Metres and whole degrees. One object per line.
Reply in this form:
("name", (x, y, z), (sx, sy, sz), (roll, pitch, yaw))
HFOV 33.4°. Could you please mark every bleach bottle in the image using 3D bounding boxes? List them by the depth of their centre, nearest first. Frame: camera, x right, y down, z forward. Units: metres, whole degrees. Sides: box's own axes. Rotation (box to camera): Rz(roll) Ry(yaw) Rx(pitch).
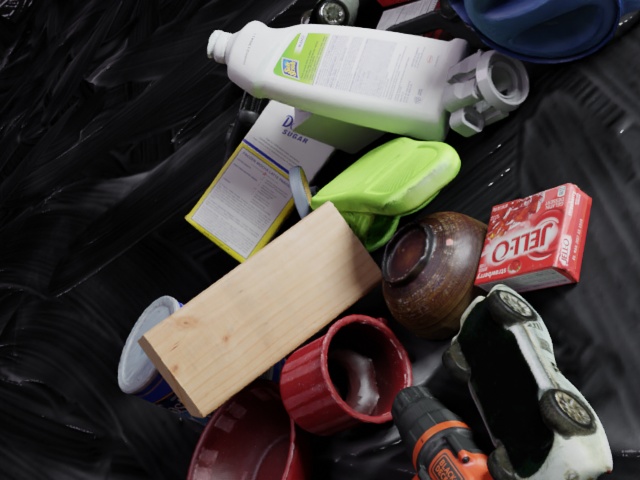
("bleach bottle", (0.013, -0.171, 1.048), (0.068, 0.251, 0.102), (73, -146, -67))

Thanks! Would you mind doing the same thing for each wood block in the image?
("wood block", (-0.054, 0.064, 0.973), (0.206, 0.090, 0.091), (-37, 2, -15))

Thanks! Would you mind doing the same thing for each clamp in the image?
("clamp", (0.128, -0.241, 1.033), (0.172, 0.120, 0.039), (18, 45, 37))
("clamp", (-0.099, -0.124, 1.320), (0.164, 0.036, 0.210), (-80, 10, -55))

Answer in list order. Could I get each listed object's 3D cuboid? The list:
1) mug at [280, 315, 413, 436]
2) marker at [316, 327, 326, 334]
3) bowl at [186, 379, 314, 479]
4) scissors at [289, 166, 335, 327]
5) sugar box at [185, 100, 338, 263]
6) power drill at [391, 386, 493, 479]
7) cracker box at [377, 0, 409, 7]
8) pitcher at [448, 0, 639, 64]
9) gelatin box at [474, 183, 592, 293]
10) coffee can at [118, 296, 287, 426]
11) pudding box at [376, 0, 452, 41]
("mug", (0.024, 0.112, 0.919), (0.082, 0.093, 0.117), (-34, 18, 49))
("marker", (-0.006, 0.046, 1.099), (0.020, 0.020, 0.121), (-43, 32, 30))
("bowl", (-0.056, 0.212, 0.977), (0.162, 0.055, 0.162), (-36, 40, 36))
("scissors", (-0.007, 0.001, 1.079), (0.016, 0.096, 0.201), (-19, 38, 12))
("sugar box", (-0.063, -0.065, 1.203), (0.176, 0.093, 0.048), (-53, -3, -1))
("power drill", (0.058, 0.216, 0.784), (0.188, 0.057, 0.184), (-55, 28, 10))
("cracker box", (0.146, -0.340, 1.121), (0.164, 0.072, 0.214), (-53, 24, -15))
("pitcher", (0.221, -0.285, 0.931), (0.145, 0.149, 0.242), (-44, 25, 59))
("gelatin box", (0.166, 0.002, 0.835), (0.089, 0.030, 0.073), (-18, 49, 54))
("coffee can", (-0.116, 0.131, 1.071), (0.103, 0.140, 0.103), (-41, 33, 34))
("pudding box", (0.095, -0.212, 1.154), (0.114, 0.039, 0.090), (2, 64, 58))
